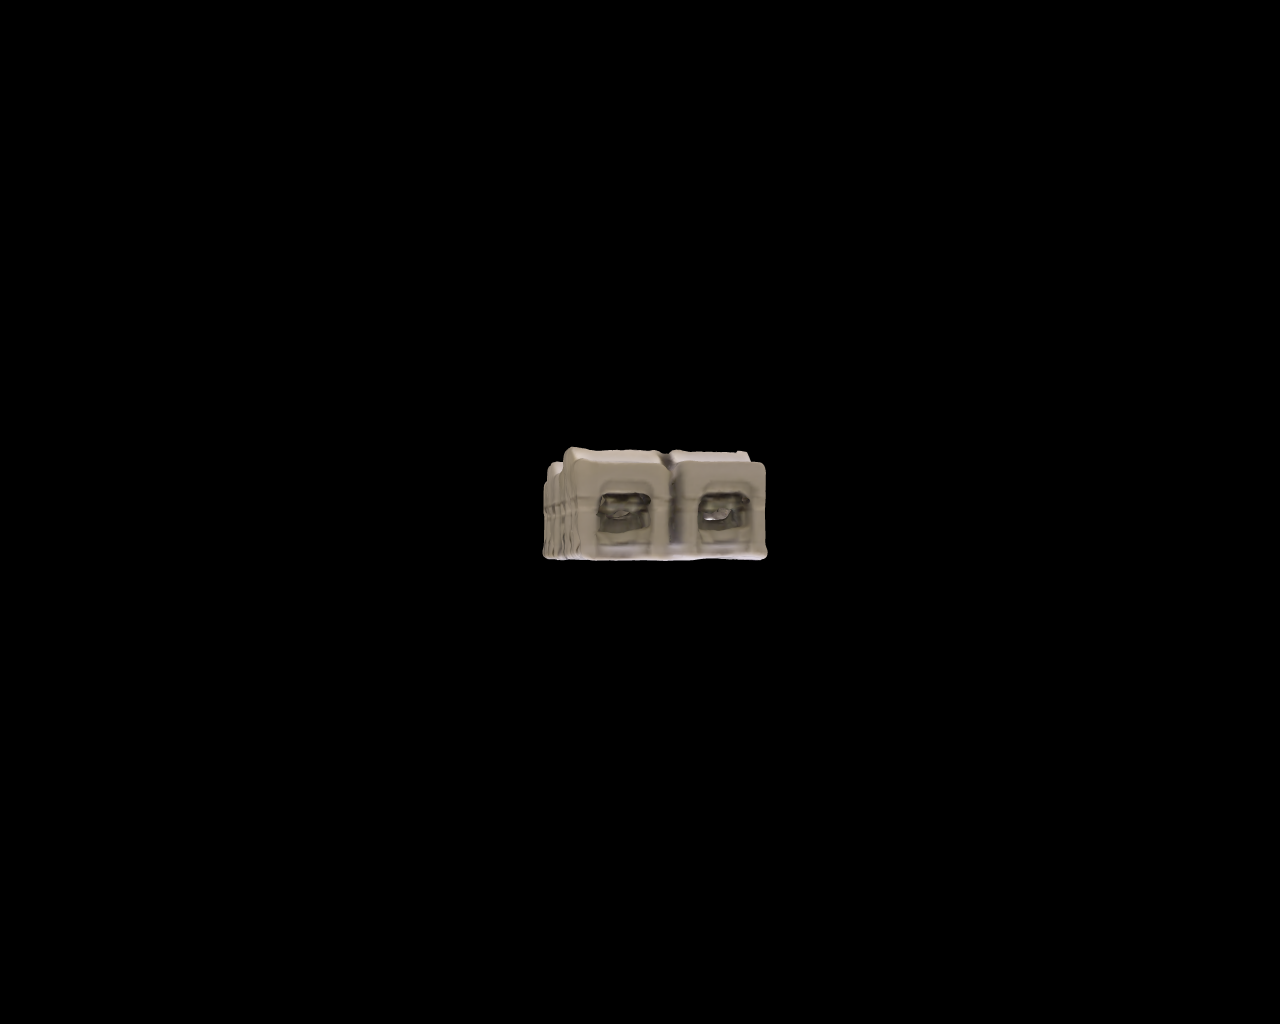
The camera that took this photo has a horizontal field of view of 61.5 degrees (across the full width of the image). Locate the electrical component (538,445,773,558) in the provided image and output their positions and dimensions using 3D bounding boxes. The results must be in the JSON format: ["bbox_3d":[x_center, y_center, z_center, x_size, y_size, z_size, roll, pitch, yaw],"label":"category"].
[{"bbox_3d":[0.001,-0.003,0.650,0.105,0.060,0.186,0,-2,-11],"label":"electrical component"}]
